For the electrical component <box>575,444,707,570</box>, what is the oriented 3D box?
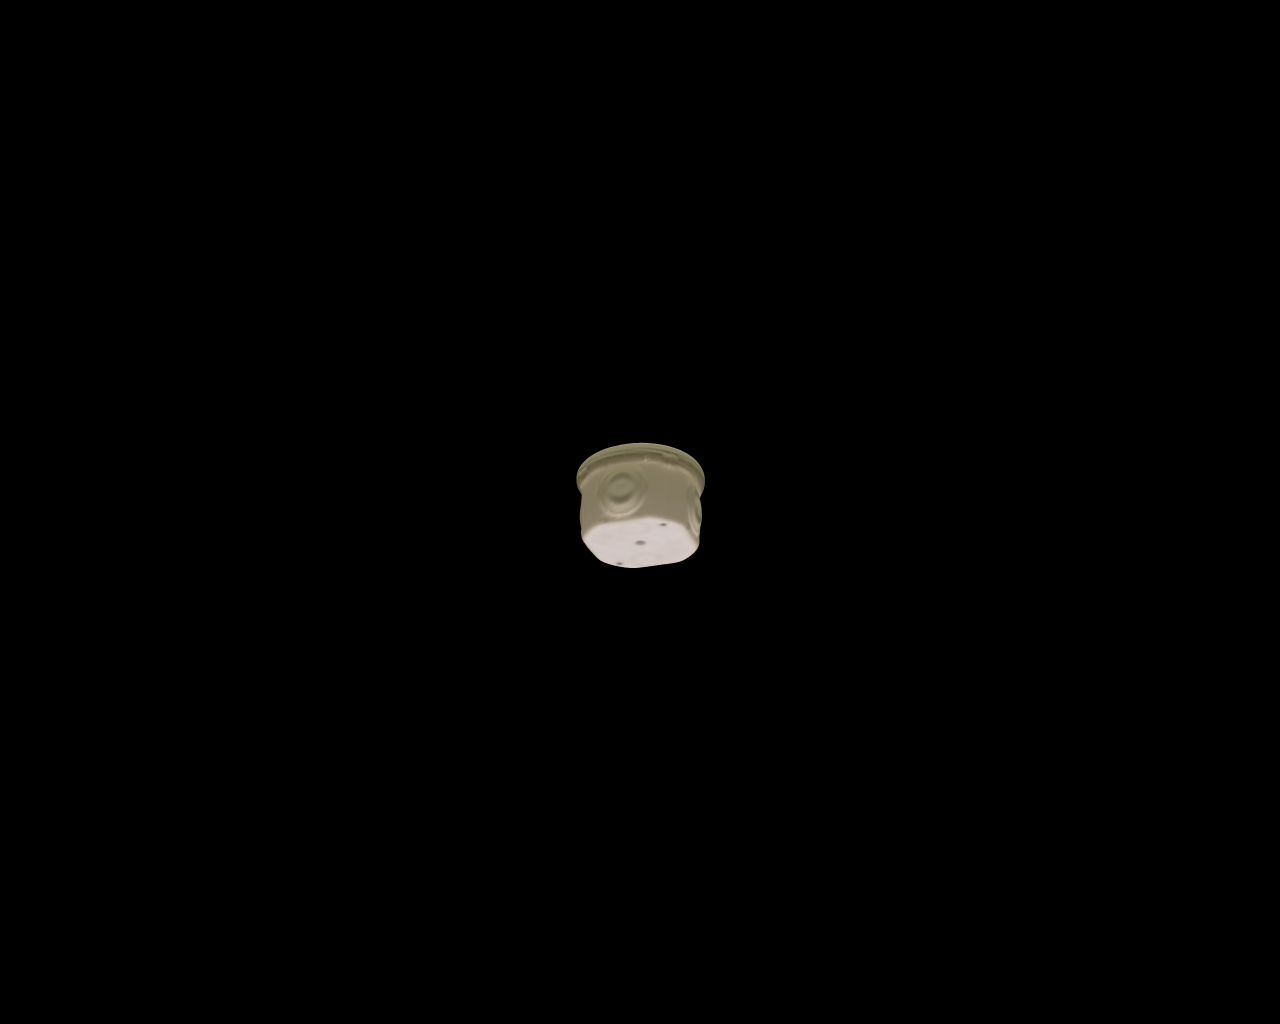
[{"bbox_3d":[0.001,-0.003,0.650,0.080,0.051,0.080,0,-29,0],"label":"electrical component"}]
